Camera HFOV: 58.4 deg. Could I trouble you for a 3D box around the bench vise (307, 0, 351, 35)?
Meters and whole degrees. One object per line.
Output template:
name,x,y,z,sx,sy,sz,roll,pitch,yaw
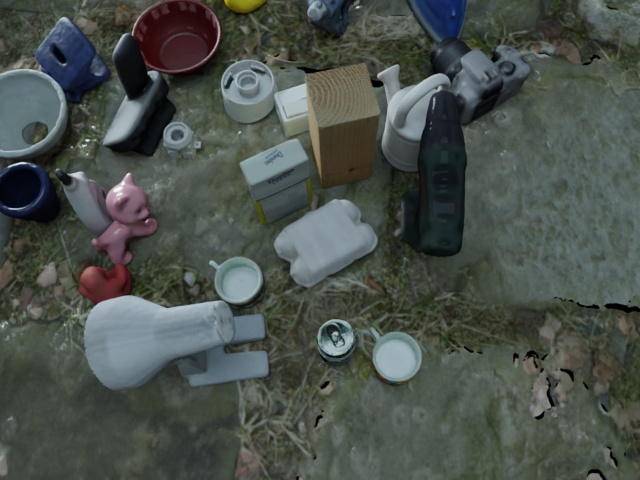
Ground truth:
bench vise,0.048,-0.479,0.990,0.121,0.220,0.207,8,71,4

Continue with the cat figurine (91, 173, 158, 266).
cat figurine,-0.310,-0.035,0.896,0.067,0.118,0.128,30,74,11

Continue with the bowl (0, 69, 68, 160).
bowl,-0.503,-0.202,0.979,0.167,0.075,0.167,0,71,1

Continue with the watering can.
watering can,0.149,-0.198,0.905,0.172,0.194,0.101,35,75,12

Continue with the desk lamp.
desk lamp,-0.184,0.137,0.784,0.203,0.213,0.118,-8,71,-2

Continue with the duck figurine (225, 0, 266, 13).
duck figurine,-0.138,-0.484,1.065,0.077,0.086,0.105,36,75,12

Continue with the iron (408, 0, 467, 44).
iron,0.221,-0.489,1.032,0.118,0.141,0.258,-9,71,-2

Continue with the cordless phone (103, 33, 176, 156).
cordless phone,-0.315,-0.234,0.929,0.094,0.185,0.148,15,72,6

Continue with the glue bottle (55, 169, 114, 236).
glue bottle,-0.363,-0.068,0.879,0.037,0.173,0.078,-15,71,-4

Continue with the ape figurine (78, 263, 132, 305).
ape figurine,-0.333,0.067,0.875,0.078,0.092,0.076,-11,71,-3

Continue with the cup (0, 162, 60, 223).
cup,-0.474,-0.061,0.920,0.118,0.095,0.091,-18,72,-5

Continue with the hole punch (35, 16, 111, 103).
hole punch,-0.442,-0.317,1.010,0.101,0.091,0.108,-39,75,-11

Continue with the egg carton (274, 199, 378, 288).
egg carton,0.008,0.003,0.904,0.150,0.069,0.107,-31,73,-9

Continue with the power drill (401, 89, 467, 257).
power drill,0.169,-0.075,0.855,0.075,0.208,0.229,0,71,1

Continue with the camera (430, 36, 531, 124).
camera,0.266,-0.297,0.987,0.143,0.101,0.136,-31,73,-9
